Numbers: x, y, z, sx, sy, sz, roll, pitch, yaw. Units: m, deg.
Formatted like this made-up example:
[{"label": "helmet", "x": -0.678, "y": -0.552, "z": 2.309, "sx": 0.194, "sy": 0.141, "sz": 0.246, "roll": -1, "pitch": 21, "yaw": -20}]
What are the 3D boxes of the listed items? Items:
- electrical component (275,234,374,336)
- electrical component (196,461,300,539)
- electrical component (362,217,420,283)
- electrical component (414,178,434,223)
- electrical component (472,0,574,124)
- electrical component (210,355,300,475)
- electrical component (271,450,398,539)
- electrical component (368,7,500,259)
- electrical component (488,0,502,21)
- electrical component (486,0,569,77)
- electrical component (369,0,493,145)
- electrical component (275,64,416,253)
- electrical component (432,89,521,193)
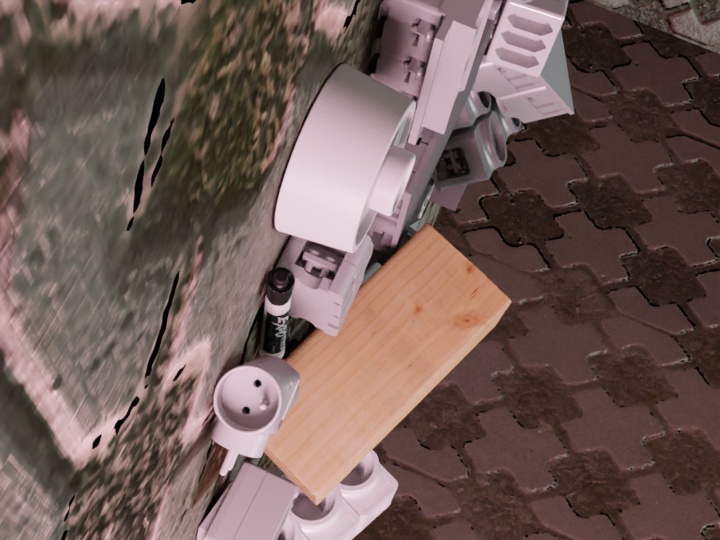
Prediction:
[{"label": "electrical component", "x": -0.025, "y": 0.000, "z": 0.744, "sx": 0.089, "sy": 0.050, "sz": 0.055, "roll": 101, "pitch": 13, "yaw": -69}, {"label": "electrical component", "x": -0.094, "y": 0.209, "z": 0.907, "sx": 0.061, "sy": 0.061, "sz": 0.096, "roll": 109, "pitch": 7, "yaw": -51}, {"label": "electrical component", "x": 0.000, "y": 0.000, "z": 0.933, "sx": 0.063, "sy": 0.079, "sz": 0.121, "roll": -32, "pitch": 152, "yaw": -42}, {"label": "electrical component", "x": 0.034, "y": -0.069, "z": 1.036, "sx": 0.078, "sy": 0.057, "sz": 0.058, "roll": -61, "pitch": 173, "yaw": -51}, {"label": "electrical component", "x": 0.143, "y": -0.213, "z": 1.012, "sx": 0.186, "sy": 0.060, "sz": 0.105, "roll": 17, "pitch": 64, "yaw": -65}, {"label": "electrical component", "x": -0.074, "y": 0.097, "z": 0.708, "sx": 0.077, "sy": 0.043, "sz": 0.079, "roll": -2, "pitch": 115, "yaw": -85}, {"label": "electrical component", "x": -0.049, "y": 0.221, "z": 0.996, "sx": 0.150, "sy": 0.089, "sz": 0.061, "roll": -37, "pitch": 159, "yaw": -28}, {"label": "electrical component", "x": 0.039, "y": -0.117, "z": 0.841, "sx": 0.105, "sy": 0.060, "sz": 0.186, "roll": 104, "pitch": 11, "yaw": -64}, {"label": "electrical component", "x": 0.074, "y": -0.205, "z": 0.799, "sx": 0.048, "sy": 0.062, "sz": 0.048, "roll": 23, "pitch": 90, "yaw": -85}, {"label": "electrical component", "x": 0.140, "y": -0.211, "z": 0.882, "sx": 0.065, "sy": 0.047, "sz": 0.076, "roll": 107, "pitch": 1, "yaw": -52}, {"label": "electrical component", "x": 0.045, "y": -0.152, "z": 0.725, "sx": 0.121, "sy": 0.063, "sz": 0.078, "roll": 103, "pitch": 11, "yaw": -65}, {"label": "electrical component", "x": -0.002, "y": -0.062, "z": 0.646, "sx": 0.108, "sy": 0.060, "sz": 0.108, "roll": 23, "pitch": 90, "yaw": -85}, {"label": "electrical component", "x": 0.109, "y": -0.166, "z": 1.071, "sx": 0.186, "sy": 0.060, "sz": 0.105, "roll": -59, "pitch": 133, "yaw": -58}]
